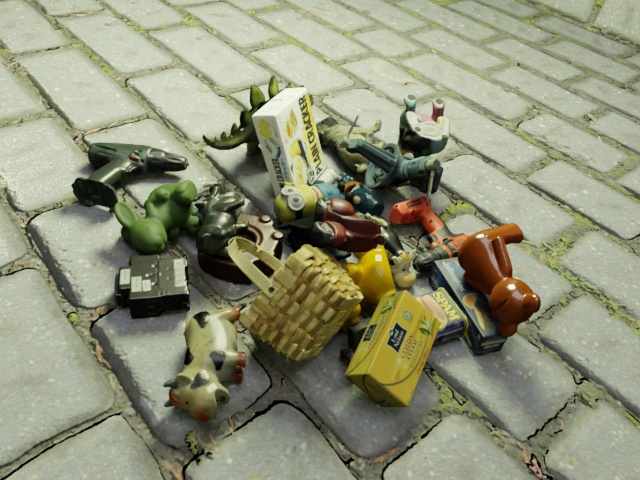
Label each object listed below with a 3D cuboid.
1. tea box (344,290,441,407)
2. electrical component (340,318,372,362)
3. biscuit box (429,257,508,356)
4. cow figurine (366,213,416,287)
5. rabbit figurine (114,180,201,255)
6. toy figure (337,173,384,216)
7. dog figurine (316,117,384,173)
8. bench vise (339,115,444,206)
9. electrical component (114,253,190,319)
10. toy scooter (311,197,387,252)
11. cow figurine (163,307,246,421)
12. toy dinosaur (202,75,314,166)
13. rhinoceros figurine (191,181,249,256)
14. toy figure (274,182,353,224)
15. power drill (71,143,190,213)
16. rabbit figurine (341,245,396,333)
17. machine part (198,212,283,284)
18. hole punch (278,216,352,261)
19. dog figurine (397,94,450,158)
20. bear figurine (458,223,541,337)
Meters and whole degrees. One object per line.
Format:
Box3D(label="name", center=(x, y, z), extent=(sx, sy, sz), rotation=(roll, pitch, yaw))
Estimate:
Box3D(label="tea box", center=(0.125, 0.181, 0.901), extent=(0.098, 0.068, 0.169), rotation=(41, 57, -18))
Box3D(label="electrical component", center=(0.085, 0.183, 0.949), extent=(0.102, 0.078, 0.045), rotation=(-10, 21, -27))
Box3D(label="biscuit box", center=(0.285, 0.124, 1.048), extent=(0.063, 0.059, 0.203), rotation=(-8, 44, -18))
Box3D(label="cow figurine", center=(0.145, 0.018, 1.115), extent=(0.068, 0.098, 0.168), rotation=(-19, 48, -35))
Box3D(label="rabbit figurine", center=(-0.334, -0.040, 1.082), extent=(0.159, 0.121, 0.170), rotation=(8, 39, 9))
Box3D(label="toy figure", center=(0.087, -0.107, 1.272), extent=(0.058, 0.064, 0.155), rotation=(-47, 52, 0))
Box3D(label="dog figurine", center=(0.056, -0.242, 1.402), extent=(0.191, 0.121, 0.172), rotation=(7, 37, 19))
Box3D(label="bench vise", center=(0.156, -0.175, 1.234), extent=(0.240, 0.129, 0.224), rotation=(25, -3, -25))
Box3D(label="electrical component", center=(-0.311, 0.083, 0.998), extent=(0.134, 0.058, 0.115), rotation=(-3, 41, -12))
Box3D(label="toy scooter", center=(0.053, -0.025, 0.996), extent=(0.135, 0.075, 0.184), rotation=(8, 21, -2))
Box3D(label="cow figurine", center=(-0.187, 0.199, 0.871), extent=(0.127, 0.085, 0.195), rotation=(0, 43, -14))
Box3D(label="toy dinosaur", center=(-0.133, -0.290, 1.335), extent=(0.105, 0.198, 0.471), rotation=(22, 42, 19))
Box3D(label="rhinoceros figurine", center=(-0.201, -0.044, 1.072), extent=(0.112, 0.073, 0.190), rotation=(-6, 44, 4))
Box3D(label="toy figure", center=(-0.017, -0.082, 1.213), extent=(0.180, 0.089, 0.082), rotation=(-12, 33, -33))
Box3D(label="power drill", center=(-0.441, -0.153, 1.220), extent=(0.232, 0.085, 0.207), rotation=(13, 46, 7))
Box3D(label="rabbit figurine", center=(0.056, 0.098, 1.023), extent=(0.173, 0.121, 0.162), rotation=(-8, 52, 3))
Box3D(label="machine part", center=(-0.163, 0.011, 1.102), extent=(0.179, 0.056, 0.179), rotation=(4, 43, -3))
Box3D(label="hole punch", center=(-0.002, -0.003, 1.137), extent=(0.142, 0.092, 0.116), rotation=(-16, 19, -21))
Box3D(label="dog figurine", center=(0.244, -0.245, 1.348), extent=(0.108, 0.219, 0.191), rotation=(1, 60, -4))
Box3D(label="bear figurine", center=(0.346, 0.071, 0.990), extent=(0.132, 0.120, 0.196), rotation=(-5, 45, -31))
